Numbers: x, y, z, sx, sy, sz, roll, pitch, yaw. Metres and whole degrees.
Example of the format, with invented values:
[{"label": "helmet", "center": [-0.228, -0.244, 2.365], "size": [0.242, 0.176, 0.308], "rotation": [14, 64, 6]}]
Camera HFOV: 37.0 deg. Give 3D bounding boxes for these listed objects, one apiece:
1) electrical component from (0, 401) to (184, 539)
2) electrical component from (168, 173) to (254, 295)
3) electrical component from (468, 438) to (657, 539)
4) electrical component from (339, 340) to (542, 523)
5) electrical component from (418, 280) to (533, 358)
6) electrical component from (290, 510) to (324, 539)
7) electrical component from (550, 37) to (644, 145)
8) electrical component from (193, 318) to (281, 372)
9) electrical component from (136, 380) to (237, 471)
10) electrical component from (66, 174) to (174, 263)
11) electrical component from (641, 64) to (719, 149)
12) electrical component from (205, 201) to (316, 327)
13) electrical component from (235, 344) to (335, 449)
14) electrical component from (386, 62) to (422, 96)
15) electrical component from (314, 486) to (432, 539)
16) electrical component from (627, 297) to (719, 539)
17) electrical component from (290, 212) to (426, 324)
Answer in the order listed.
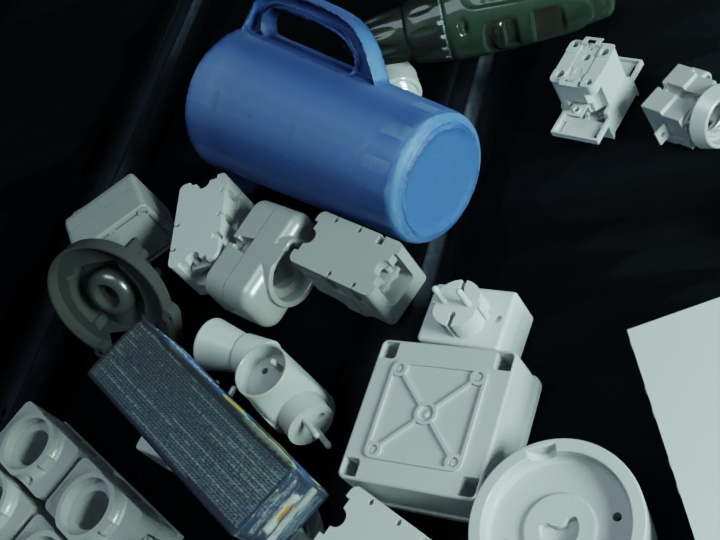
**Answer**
[{"label": "electrical component", "center": [-0.240, 0.194, 0.850], "size": [0.186, 0.060, 0.105], "rotation": [29, 77, 41]}, {"label": "electrical component", "center": [-0.127, -0.029, 0.942], "size": [0.050, 0.055, 0.089], "rotation": [-14, 53, 23]}, {"label": "electrical component", "center": [0.127, 0.163, 0.650], "size": [0.108, 0.060, 0.108], "rotation": [-16, 52, 21]}, {"label": "electrical component", "center": [0.056, 0.109, 0.734], "size": [0.109, 0.056, 0.108], "rotation": [3, 61, 33]}, {"label": "electrical component", "center": [0.075, 0.032, 0.763], "size": [0.066, 0.076, 0.047], "rotation": [6, 62, 34]}, {"label": "electrical component", "center": [-0.055, 0.184, 0.761], "size": [0.046, 0.040, 0.040], "rotation": [-30, 48, 18]}, {"label": "electrical component", "center": [0.180, -0.141, 0.831], "size": [0.042, 0.063, 0.081], "rotation": [17, 69, 39]}, {"label": "electrical component", "center": [-0.096, 0.067, 0.867], "size": [0.065, 0.044, 0.044], "rotation": [13, 66, 32]}, {"label": "electrical component", "center": [-0.122, 0.122, 0.838], "size": [0.066, 0.047, 0.076], "rotation": [12, 65, 36]}, {"label": "electrical component", "center": [-0.227, -0.035, 1.002], "size": [0.096, 0.061, 0.061], "rotation": [-35, 47, 5]}, {"label": "electrical component", "center": [0.246, -0.116, 0.787], "size": [0.066, 0.048, 0.055], "rotation": [-47, 40, -6]}, {"label": "electrical component", "center": [-0.074, -0.004, 0.894], "size": [0.059, 0.053, 0.095], "rotation": [21, 71, 39]}, {"label": "electrical component", "center": [-0.046, 0.101, 0.787], "size": [0.044, 0.077, 0.079], "rotation": [-42, 47, -2]}, {"label": "electrical component", "center": [0.034, -0.152, 0.941], "size": [0.043, 0.043, 0.062], "rotation": [-26, 50, 13]}, {"label": "electrical component", "center": [0.024, 0.190, 0.696], "size": [0.089, 0.055, 0.050], "rotation": [28, 76, 41]}, {"label": "electrical component", "center": [0.228, 0.096, 0.636], "size": [0.089, 0.061, 0.150], "rotation": [-22, 50, 17]}, {"label": "electrical component", "center": [0.000, 0.000, 0.845], "size": [0.089, 0.055, 0.050], "rotation": [24, 73, 39]}]
